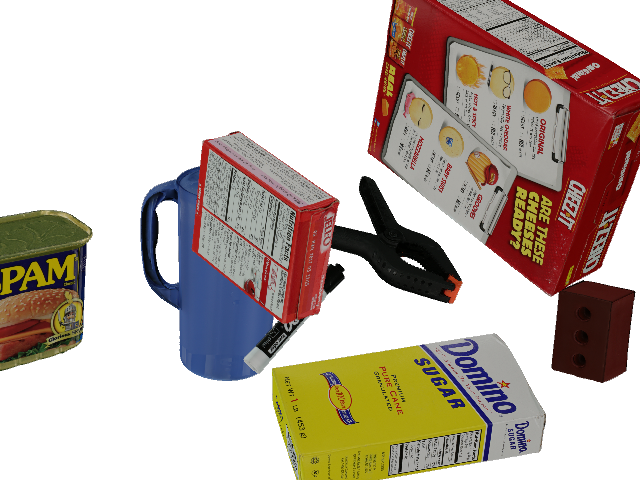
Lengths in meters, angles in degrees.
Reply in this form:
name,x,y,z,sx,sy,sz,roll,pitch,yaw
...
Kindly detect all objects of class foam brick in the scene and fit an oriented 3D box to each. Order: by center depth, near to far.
name,x,y,z,sx,sy,sz,roll,pitch,yaw
foam brick,0.245,0.081,0.958,0.053,0.078,0.051,12,17,37

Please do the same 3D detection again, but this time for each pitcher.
name,x,y,z,sx,sy,sz,roll,pitch,yaw
pitcher,-0.119,0.038,1.262,0.149,0.243,0.144,21,26,33

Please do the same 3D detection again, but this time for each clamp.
name,x,y,z,sx,sy,sz,roll,pitch,yaw
clamp,0.069,0.007,1.243,0.164,0.036,0.210,-23,53,-40

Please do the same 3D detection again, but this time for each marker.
name,x,y,z,sx,sy,sz,roll,pitch,yaw
marker,-0.021,0.066,0.936,0.020,0.121,0.020,38,-17,14

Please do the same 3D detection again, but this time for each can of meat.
name,x,y,z,sx,sy,sz,roll,pitch,yaw
can of meat,-0.203,0.034,0.697,0.101,0.084,0.058,-13,30,-41

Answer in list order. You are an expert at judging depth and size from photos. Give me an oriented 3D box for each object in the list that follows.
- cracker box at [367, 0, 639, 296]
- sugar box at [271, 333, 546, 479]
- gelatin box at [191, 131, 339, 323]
name,x,y,z,sx,sy,sz,roll,pitch,yaw
cracker box,0.138,-0.088,0.815,0.072,0.164,0.214,-25,50,-33
sugar box,0.060,0.120,0.759,0.176,0.048,0.093,-10,37,-10
gelatin box,-0.032,-0.008,0.587,0.030,0.073,0.089,-20,42,-38
